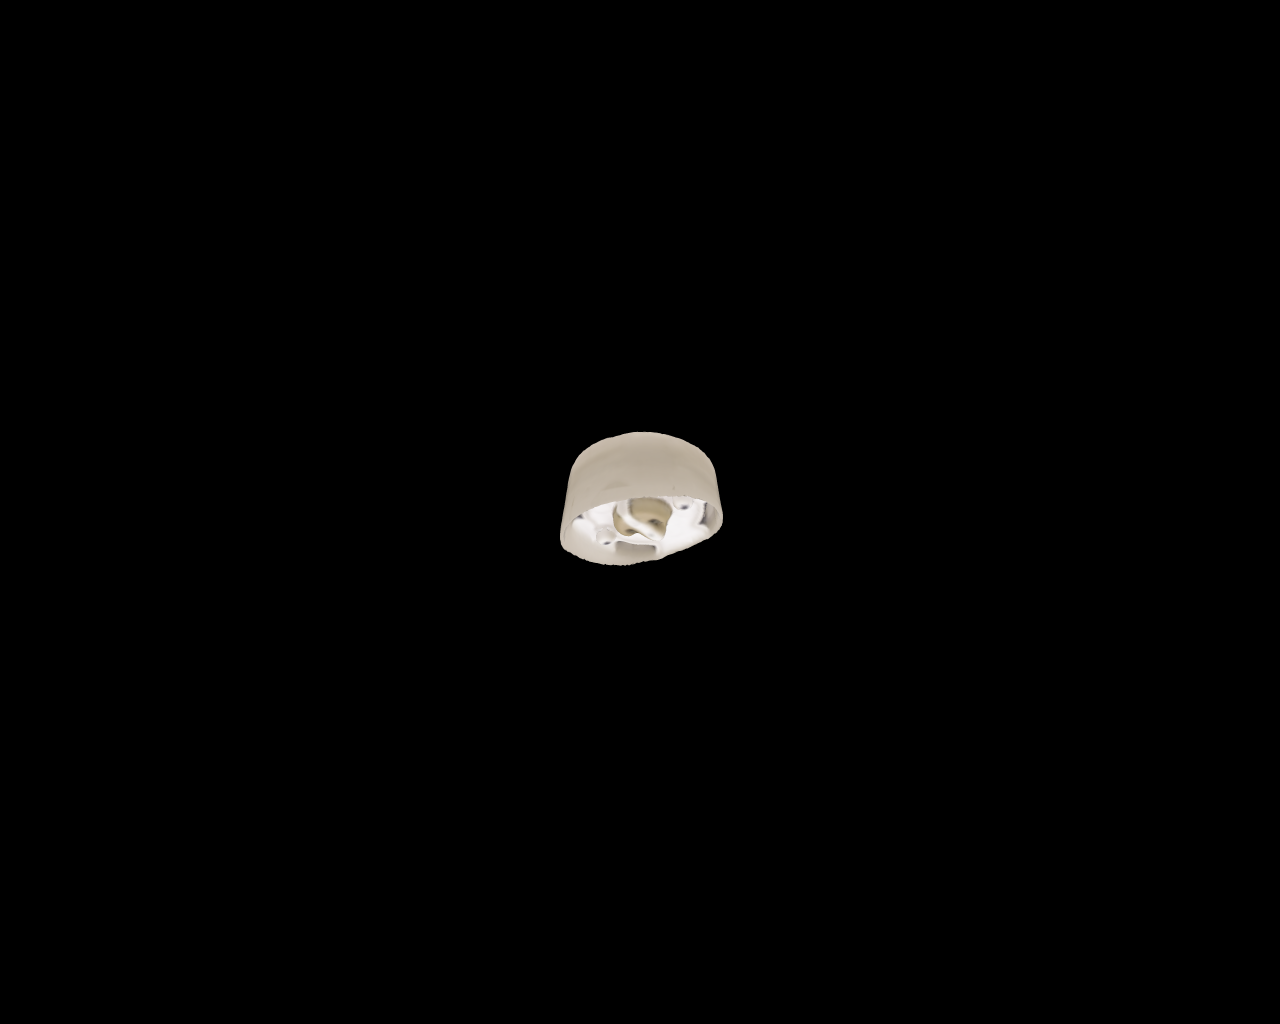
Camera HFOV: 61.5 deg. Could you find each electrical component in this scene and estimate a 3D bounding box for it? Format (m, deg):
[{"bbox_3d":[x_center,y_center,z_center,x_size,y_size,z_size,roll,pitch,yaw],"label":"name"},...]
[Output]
[{"bbox_3d":[0.001,-0.003,0.650,0.099,0.064,0.099,0,-35,0],"label":"electrical component"}]
